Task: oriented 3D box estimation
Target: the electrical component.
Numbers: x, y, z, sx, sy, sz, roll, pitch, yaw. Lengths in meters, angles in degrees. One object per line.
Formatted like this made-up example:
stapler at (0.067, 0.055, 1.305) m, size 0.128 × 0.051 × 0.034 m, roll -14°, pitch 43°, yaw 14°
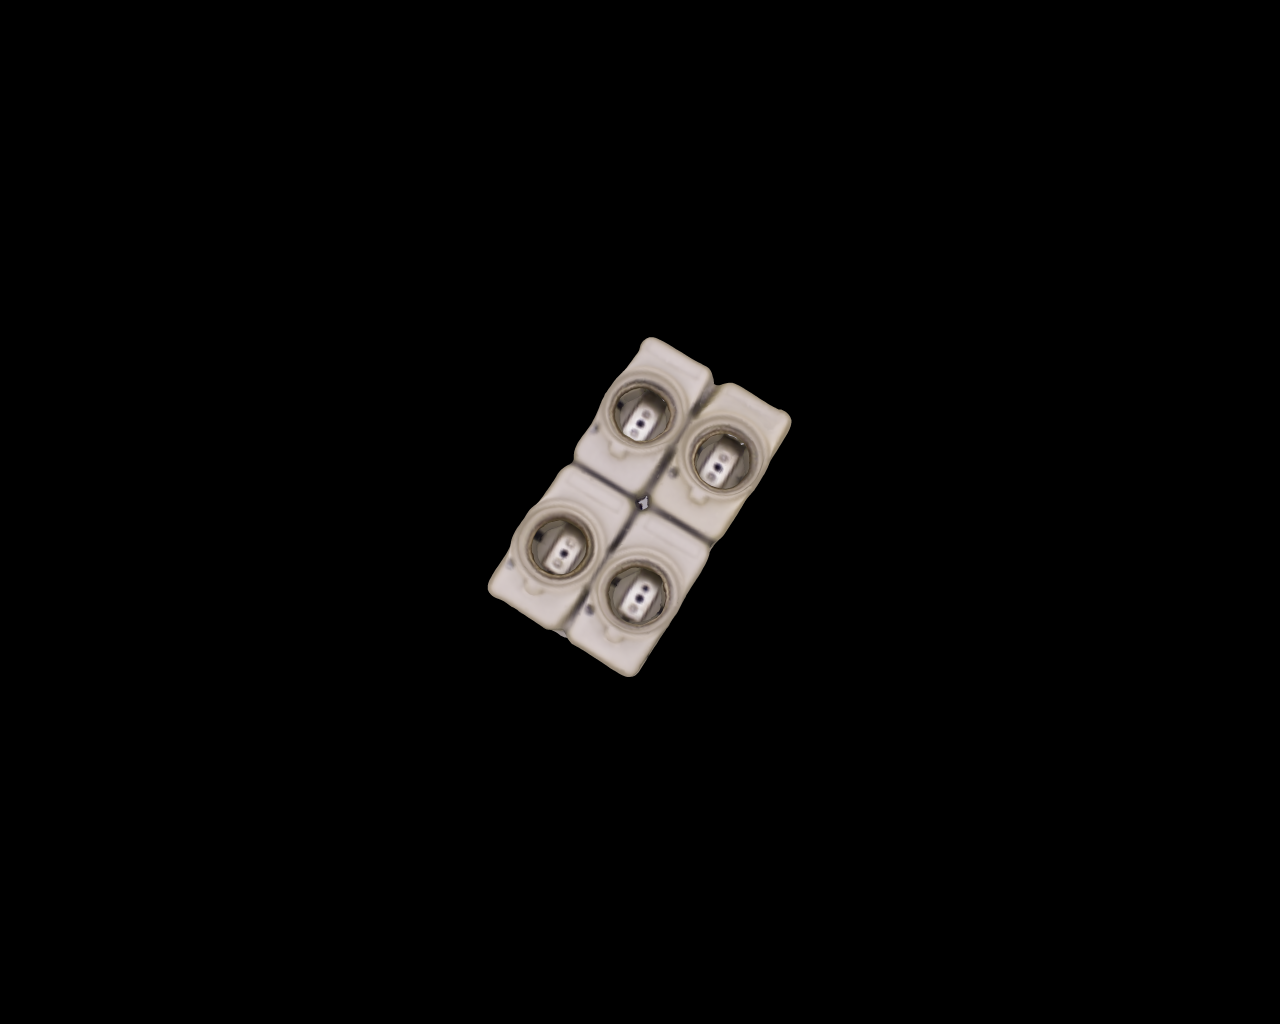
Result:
electrical component at (0.001, -0.003, 0.650) m, size 0.105 × 0.186 × 0.060 m, roll 31°, pitch -7°, yaw 5°
